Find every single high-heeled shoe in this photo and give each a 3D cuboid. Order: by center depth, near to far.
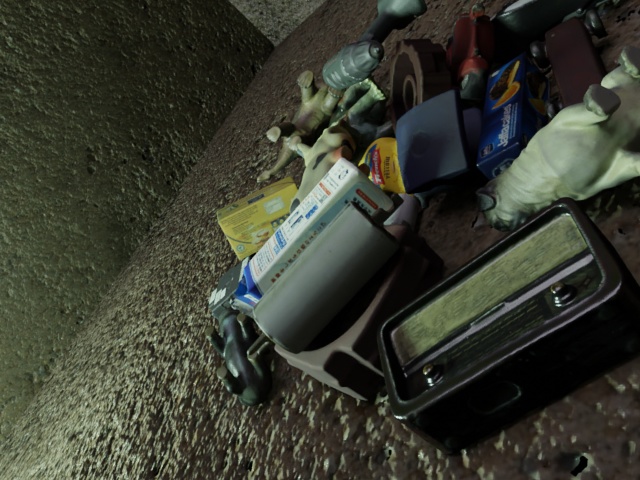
[{"bbox_3d":[0.342,-0.350,0.799,0.145,0.086,0.249,-49,22,-16],"label":"high-heeled shoe"}]

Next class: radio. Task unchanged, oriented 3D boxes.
[{"bbox_3d":[0.160,0.079,0.476,0.229,0.073,0.131,-41,24,24],"label":"radio"}]

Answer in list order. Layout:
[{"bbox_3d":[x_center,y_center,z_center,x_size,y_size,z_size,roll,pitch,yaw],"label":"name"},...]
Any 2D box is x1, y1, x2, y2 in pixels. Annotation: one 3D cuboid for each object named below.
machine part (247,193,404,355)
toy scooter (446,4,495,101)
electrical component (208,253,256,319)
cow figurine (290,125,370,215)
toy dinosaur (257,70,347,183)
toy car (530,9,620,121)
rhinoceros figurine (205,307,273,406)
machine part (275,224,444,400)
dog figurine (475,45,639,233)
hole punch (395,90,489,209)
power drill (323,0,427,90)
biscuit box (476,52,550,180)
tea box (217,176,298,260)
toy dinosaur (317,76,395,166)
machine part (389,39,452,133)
[{"bbox_3d":[0.006,0.042,0.599,0.243,0.079,0.079,-48,22,7],"label":"machine part"},{"bbox_3d":[0.223,-0.285,0.832,0.184,0.075,0.135,-106,18,-77],"label":"toy scooter"},{"bbox_3d":[-0.164,0.101,1.075,0.134,0.058,0.115,-41,22,23],"label":"electrical component"},{"bbox_3d":[0.008,-0.095,0.833,0.127,0.085,0.195,-12,50,45],"label":"cow figurine"},{"bbox_3d":[0.004,-0.316,1.250,0.471,0.105,0.198,-52,-7,-1],"label":"toy dinosaur"},{"bbox_3d":[0.315,-0.208,0.654,0.089,0.053,0.202,-29,35,34],"label":"toy car"},{"bbox_3d":[-0.116,0.166,0.832,0.073,0.112,0.190,-33,36,1],"label":"rhinoceros figurine"},{"bbox_3d":[0.049,0.083,0.667,0.201,0.087,0.201,-56,23,-17],"label":"machine part"},{"bbox_3d":[0.261,-0.088,0.535,0.172,0.121,0.190,-23,-7,-23],"label":"dog figurine"},{"bbox_3d":[0.152,-0.121,0.696,0.116,0.092,0.142,-13,80,28],"label":"hole punch"},{"bbox_3d":[0.101,-0.355,0.951,0.207,0.086,0.232,-58,17,-12],"label":"power drill"},{"bbox_3d":[0.248,-0.152,0.685,0.063,0.059,0.203,-28,32,43],"label":"biscuit box"},{"bbox_3d":[-0.110,-0.045,1.075,0.170,0.098,0.068,-24,24,-2],"label":"tea box"},{"bbox_3d":[0.069,-0.227,1.081,0.192,0.131,0.405,-43,17,17],"label":"toy dinosaur"},{"bbox_3d":[0.159,-0.232,0.858,0.056,0.179,0.179,-7,25,-6],"label":"machine part"}]
